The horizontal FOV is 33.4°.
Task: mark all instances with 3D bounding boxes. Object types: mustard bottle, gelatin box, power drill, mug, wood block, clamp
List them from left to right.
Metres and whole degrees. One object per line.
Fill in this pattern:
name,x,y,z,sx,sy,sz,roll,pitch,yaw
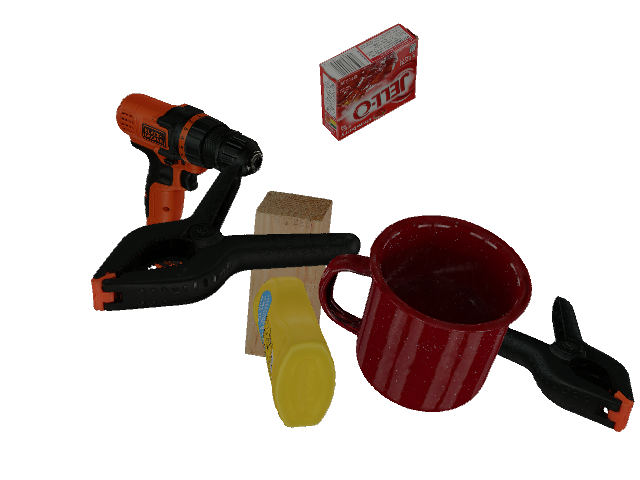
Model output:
power drill,-0.135,-0.049,1.118,0.185,0.188,0.057,25,36,32
clamp,-0.096,0.001,0.861,0.209,0.036,0.165,-20,39,-30
wood block,-0.044,0.048,1.436,0.090,0.206,0.090,9,22,6
mustard bottle,-0.032,0.091,1.049,0.058,0.096,0.192,-4,28,-11
gelatin box,0.043,-0.137,0.927,0.089,0.030,0.073,-30,-32,-19
mug,0.055,0.042,0.624,0.117,0.082,0.093,15,42,3
clamp,0.215,0.100,0.925,0.120,0.039,0.172,-19,39,-29
